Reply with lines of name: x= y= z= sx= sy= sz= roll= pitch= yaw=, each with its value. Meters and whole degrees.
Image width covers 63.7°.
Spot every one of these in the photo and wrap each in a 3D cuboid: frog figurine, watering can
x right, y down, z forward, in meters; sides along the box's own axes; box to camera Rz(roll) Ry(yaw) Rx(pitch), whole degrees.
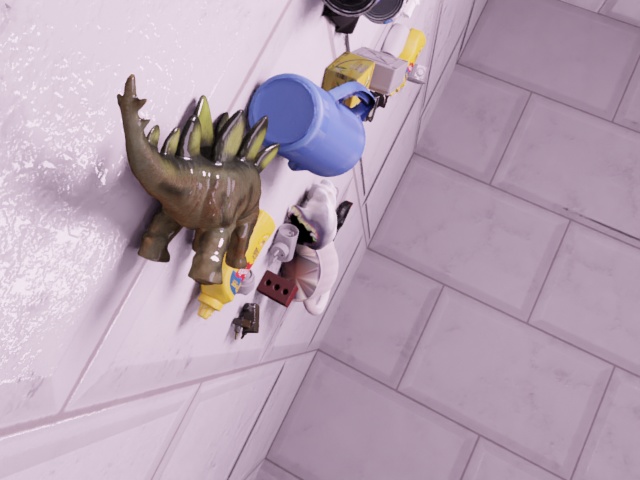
frog figurine: x=0.004 y=-0.059 z=1.172 sx=0.162 sy=0.123 sz=0.134 roll=-42 pitch=137 yaw=-37
watering can: x=-0.012 y=0.029 z=1.339 sx=0.225 sy=0.104 sz=0.347 roll=-2 pitch=96 yaw=-68
